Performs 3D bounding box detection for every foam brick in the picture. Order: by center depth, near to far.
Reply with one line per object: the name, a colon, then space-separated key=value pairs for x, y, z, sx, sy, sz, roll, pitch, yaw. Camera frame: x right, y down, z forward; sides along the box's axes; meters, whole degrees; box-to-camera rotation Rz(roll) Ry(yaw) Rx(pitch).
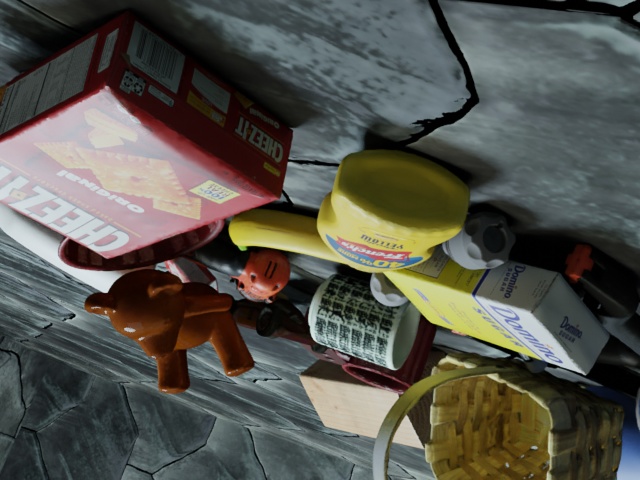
foam brick: x=0.014 y=0.121 z=1.343 sx=0.053 sy=0.051 sz=0.078 roll=13 pitch=162 yaw=28

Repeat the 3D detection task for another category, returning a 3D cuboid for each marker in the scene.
marker: x=0.172 y=0.074 z=0.966 sx=0.020 sy=0.020 sz=0.121 roll=2 pitch=135 yaw=51

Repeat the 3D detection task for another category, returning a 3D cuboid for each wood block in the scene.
wood block: x=0.080 y=0.197 z=1.386 sx=0.207 sy=0.090 sz=0.090 roll=-1 pitch=120 yaw=54

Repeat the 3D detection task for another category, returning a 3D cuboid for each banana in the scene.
banana: x=-0.021 y=-0.004 z=1.004 sx=0.198 sy=0.037 sz=0.069 roll=9 pitch=171 yaw=39

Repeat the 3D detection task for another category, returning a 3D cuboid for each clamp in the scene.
clamp: x=0.213 y=0.051 z=0.871 sx=0.120 sy=0.039 sz=0.171 roll=5 pitch=152 yaw=34
clamp: x=0.232 y=0.108 z=1.039 sx=0.210 sy=0.036 sz=0.164 roll=13 pitch=163 yaw=35

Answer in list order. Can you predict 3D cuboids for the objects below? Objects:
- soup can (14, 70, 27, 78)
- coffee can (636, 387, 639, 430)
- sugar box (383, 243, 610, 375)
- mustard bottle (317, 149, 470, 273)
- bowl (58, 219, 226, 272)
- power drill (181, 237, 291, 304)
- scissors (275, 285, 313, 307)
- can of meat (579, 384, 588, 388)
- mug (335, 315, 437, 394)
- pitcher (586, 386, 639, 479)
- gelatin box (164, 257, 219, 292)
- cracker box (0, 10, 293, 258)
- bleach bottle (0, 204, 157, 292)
soup can: x=-0.225 y=-0.091 z=0.920 sx=0.069 sy=0.068 sz=0.102 roll=4 pitch=157 yaw=48
coffee can: x=0.336 y=0.136 z=0.873 sx=0.103 sy=0.102 sz=0.140 roll=22 pitch=165 yaw=-3
sugar box: x=0.138 y=0.050 z=0.870 sx=0.093 sy=0.048 sz=0.176 roll=44 pitch=165 yaw=-35
mustard bottle: x=0.047 y=-0.014 z=0.834 sx=0.096 sy=0.058 sz=0.192 roll=14 pitch=166 yaw=-4
bowl: x=-0.175 y=-0.025 z=1.020 sx=0.162 sy=0.055 sz=0.162 roll=-14 pitch=162 yaw=-5
power drill: x=-0.127 y=0.014 z=1.168 sx=0.187 sy=0.057 sz=0.184 roll=22 pitch=168 yaw=-7
scissors: x=-0.007 y=0.080 z=1.301 sx=0.202 sy=0.016 sz=0.096 roll=21 pitch=166 yaw=3
can of meat: x=0.313 y=0.209 z=1.237 sx=0.102 sy=0.057 sz=0.084 roll=22 pitch=162 yaw=-2
mug: x=0.071 y=0.119 z=1.205 sx=0.117 sy=0.081 sz=0.093 roll=12 pitch=162 yaw=30
pitcher: x=0.371 y=0.212 z=1.068 sx=0.145 sy=0.149 sz=0.243 roll=44 pitch=154 yaw=-20
gelatin box: x=-0.157 y=0.040 z=1.289 sx=0.073 sy=0.030 sz=0.089 roll=47 pitch=167 yaw=9
cracker box: x=-0.153 y=-0.066 z=0.806 sx=0.214 sy=0.072 sz=0.164 roll=-18 pitch=142 yaw=40
bleach bottle: x=-0.302 y=-0.021 z=1.194 sx=0.250 sy=0.102 sz=0.068 roll=28 pitch=141 yaw=-20
